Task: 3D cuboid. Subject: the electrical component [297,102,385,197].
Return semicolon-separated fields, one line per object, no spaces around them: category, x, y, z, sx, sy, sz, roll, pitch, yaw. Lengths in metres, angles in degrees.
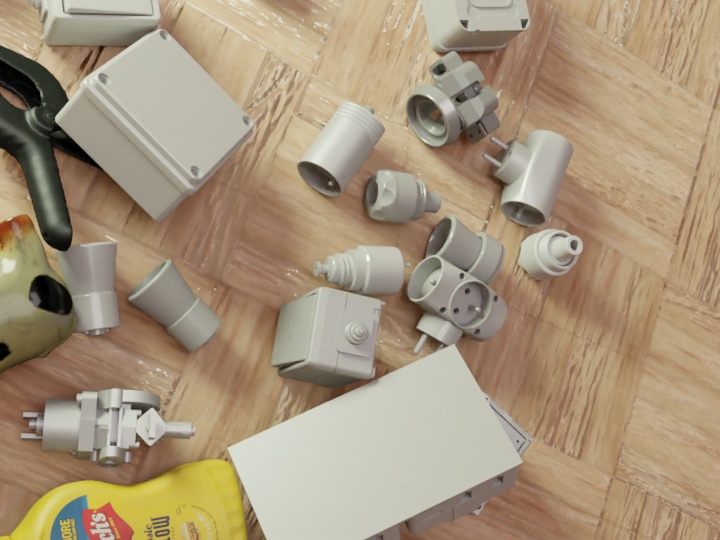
electrical component;-0.012;-0.105;0.892;0.043;0.043;0.081;39;66;-13

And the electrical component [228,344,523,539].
electrical component;0.012;0.148;0.799;0.186;0.060;0.105;-24;61;-9

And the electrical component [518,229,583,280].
electrical component;0.171;-0.016;0.948;0.043;0.062;0.043;5;77;-24

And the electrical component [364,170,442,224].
electrical component;0.038;-0.060;0.907;0.062;0.043;0.043;6;77;-25

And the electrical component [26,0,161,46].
electrical component;-0.204;-0.209;0.815;0.096;0.061;0.061;-5;82;-25

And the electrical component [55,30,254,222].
electrical component;-0.149;-0.109;0.801;0.108;0.056;0.108;46;36;-10

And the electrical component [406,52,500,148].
electrical component;0.078;-0.142;0.934;0.057;0.058;0.078;-35;95;-29

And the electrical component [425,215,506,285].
electrical component;0.091;-0.016;0.921;0.055;0.045;0.045;27;70;-18

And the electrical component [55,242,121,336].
electrical component;-0.196;0.015;0.785;0.044;0.044;0.065;-7;87;-26

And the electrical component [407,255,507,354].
electrical component;0.073;0.040;0.899;0.077;0.044;0.079;32;85;-28

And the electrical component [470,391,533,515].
electrical component;0.081;0.153;0.877;0.062;0.061;0.096;43;72;-9

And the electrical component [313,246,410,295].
electrical component;0.000;0.000;0.878;0.078;0.040;0.040;2;79;-24

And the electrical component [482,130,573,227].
electrical component;0.145;-0.091;0.962;0.079;0.043;0.077;30;69;-16

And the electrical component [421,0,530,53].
electrical component;0.098;-0.256;0.966;0.078;0.057;0.113;-7;83;-26

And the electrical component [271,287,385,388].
electrical component;-0.025;0.051;0.825;0.061;0.096;0.061;14;74;-19

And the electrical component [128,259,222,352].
electrical component;-0.137;0.030;0.810;0.065;0.044;0.044;47;65;-14
